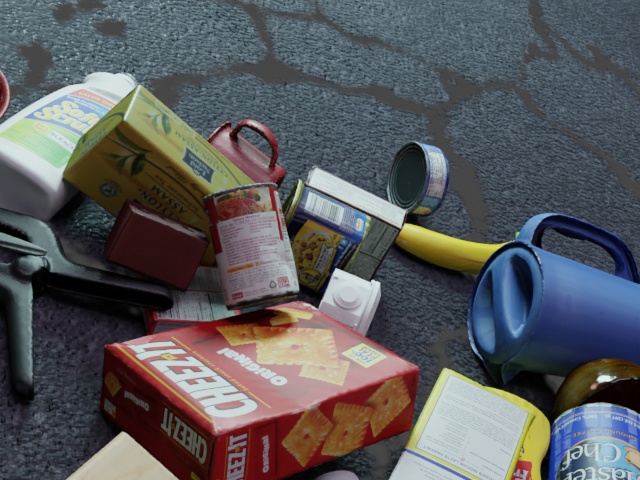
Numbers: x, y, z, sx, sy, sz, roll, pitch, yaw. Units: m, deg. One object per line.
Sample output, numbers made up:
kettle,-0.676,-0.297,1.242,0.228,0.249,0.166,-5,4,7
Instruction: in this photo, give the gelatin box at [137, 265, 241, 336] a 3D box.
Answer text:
gelatin box,-0.123,0.058,0.999,0.089,0.030,0.073,4,44,-24

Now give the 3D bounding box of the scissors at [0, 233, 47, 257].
scissors,-0.344,-0.007,0.916,0.202,0.016,0.096,26,44,17

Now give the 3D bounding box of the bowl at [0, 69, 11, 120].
bowl,-0.386,-0.136,1.032,0.162,0.055,0.162,17,40,-15

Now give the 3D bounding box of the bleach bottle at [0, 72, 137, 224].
bleach bottle,-0.256,-0.112,1.083,0.102,0.068,0.250,31,36,-3

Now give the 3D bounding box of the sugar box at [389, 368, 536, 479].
sugar box,0.114,0.193,0.903,0.093,0.048,0.176,26,41,10

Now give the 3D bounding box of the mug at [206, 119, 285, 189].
mug,-0.084,-0.071,1.103,0.081,0.117,0.093,37,27,3

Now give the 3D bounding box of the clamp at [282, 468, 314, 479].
clamp,-0.065,0.186,0.886,0.120,0.039,0.171,33,30,7

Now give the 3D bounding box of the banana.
banana,0.168,0.013,1.230,0.197,0.037,0.070,6,26,-29

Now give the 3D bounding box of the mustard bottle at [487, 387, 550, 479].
mustard bottle,0.157,0.222,0.968,0.096,0.058,0.191,24,39,-4

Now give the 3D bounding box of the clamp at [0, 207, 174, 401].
clamp,-0.243,0.031,0.940,0.164,0.036,0.210,-27,60,-35

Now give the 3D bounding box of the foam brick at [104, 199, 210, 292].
foam brick,-0.147,0.004,0.956,0.078,0.051,0.053,23,8,-21

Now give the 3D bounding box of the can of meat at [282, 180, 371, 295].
can of meat,-0.007,0.001,1.079,0.084,0.102,0.057,25,38,-9

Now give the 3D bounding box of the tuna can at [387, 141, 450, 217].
tuna can,0.114,-0.070,1.246,0.033,0.086,0.086,8,43,-27

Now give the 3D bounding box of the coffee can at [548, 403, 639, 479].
coffee can,0.260,0.236,0.981,0.102,0.103,0.140,25,38,-6

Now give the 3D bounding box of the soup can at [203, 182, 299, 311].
soup can,-0.060,0.006,0.946,0.068,0.069,0.102,-8,84,-38

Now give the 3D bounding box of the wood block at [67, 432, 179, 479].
wood block,-0.179,0.237,0.717,0.090,0.091,0.205,38,39,10

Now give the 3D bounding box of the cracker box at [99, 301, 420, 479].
cracker box,-0.050,0.123,0.890,0.213,0.072,0.164,-10,26,-40

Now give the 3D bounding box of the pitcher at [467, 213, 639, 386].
pitcher,0.293,0.081,1.146,0.242,0.149,0.145,15,40,-23

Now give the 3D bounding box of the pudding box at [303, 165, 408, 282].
pudding box,0.023,-0.014,1.123,0.113,0.090,0.039,25,39,-5
